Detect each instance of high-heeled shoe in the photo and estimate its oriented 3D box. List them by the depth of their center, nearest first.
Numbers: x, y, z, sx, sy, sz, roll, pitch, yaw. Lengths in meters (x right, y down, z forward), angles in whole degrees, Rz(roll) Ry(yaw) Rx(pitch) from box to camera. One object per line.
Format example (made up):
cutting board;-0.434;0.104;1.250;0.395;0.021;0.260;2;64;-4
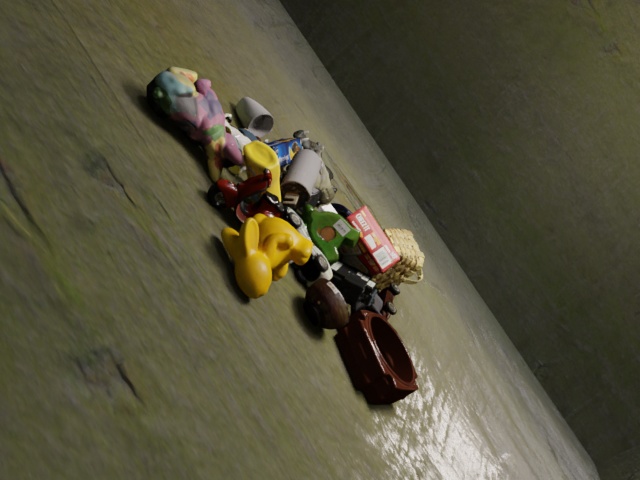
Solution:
high-heeled shoe;-0.081;-0.131;1.441;0.145;0.086;0.248;28;1;7

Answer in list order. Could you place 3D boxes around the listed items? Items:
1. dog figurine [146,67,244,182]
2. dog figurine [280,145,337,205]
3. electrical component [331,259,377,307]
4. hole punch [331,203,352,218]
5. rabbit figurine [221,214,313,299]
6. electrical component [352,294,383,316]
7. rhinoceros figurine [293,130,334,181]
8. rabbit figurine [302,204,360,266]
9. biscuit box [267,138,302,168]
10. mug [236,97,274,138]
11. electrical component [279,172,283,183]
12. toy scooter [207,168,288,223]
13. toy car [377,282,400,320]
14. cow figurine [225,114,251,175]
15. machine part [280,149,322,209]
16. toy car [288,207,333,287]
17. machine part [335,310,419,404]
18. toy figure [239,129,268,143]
dog figurine;-0.248;-0.233;1.121;0.219;0.108;0.191;62;19;9
dog figurine;-0.029;-0.156;1.549;0.172;0.121;0.190;-44;129;-31
electrical component;0.074;0.108;1.318;0.134;0.058;0.115;29;19;12
hole punch;0.076;-0.055;1.623;0.142;0.092;0.116;39;21;-31
rabbit figurine;-0.108;0.029;1.017;0.162;0.122;0.173;55;37;-24
electrical component;0.123;0.168;1.386;0.047;0.075;0.119;50;24;-17
rhinoceros figurine;-0.030;-0.245;1.642;0.190;0.112;0.073;56;20;-25
rabbit figurine;-0.003;-0.004;1.330;0.159;0.121;0.170;38;-16;2
biscuit box;-0.106;-0.225;1.397;0.203;0.063;0.059;-43;132;-65
mug;-0.180;-0.345;1.498;0.109;0.081;0.107;12;36;-56
electrical component;-0.133;-0.143;1.260;0.078;0.102;0.045;33;30;-25
toy scooter;-0.127;-0.078;1.105;0.183;0.135;0.075;43;22;-35
toy car;0.174;0.182;1.460;0.053;0.089;0.202;49;19;-6
cow figurine;-0.207;-0.239;1.259;0.167;0.068;0.098;54;27;-6
machine part;-0.046;-0.150;1.299;0.079;0.079;0.243;48;29;-21
toy car;-0.047;0.018;1.229;0.201;0.073;0.056;58;23;5
machine part;0.135;0.268;1.238;0.201;0.087;0.201;28;33;-55
toy figure;-0.174;-0.245;1.381;0.058;0.064;0.154;21;2;22
